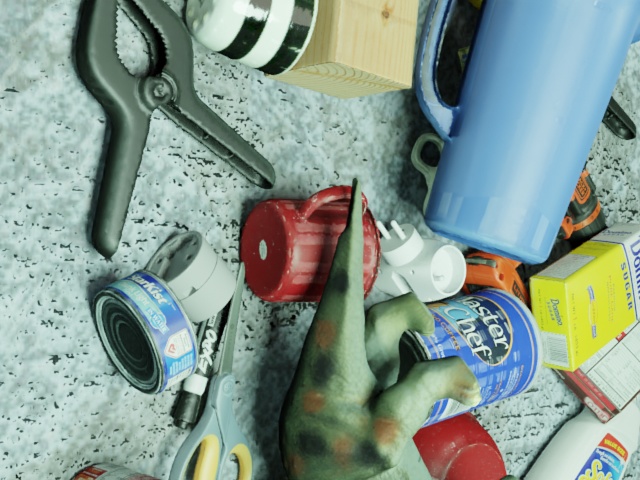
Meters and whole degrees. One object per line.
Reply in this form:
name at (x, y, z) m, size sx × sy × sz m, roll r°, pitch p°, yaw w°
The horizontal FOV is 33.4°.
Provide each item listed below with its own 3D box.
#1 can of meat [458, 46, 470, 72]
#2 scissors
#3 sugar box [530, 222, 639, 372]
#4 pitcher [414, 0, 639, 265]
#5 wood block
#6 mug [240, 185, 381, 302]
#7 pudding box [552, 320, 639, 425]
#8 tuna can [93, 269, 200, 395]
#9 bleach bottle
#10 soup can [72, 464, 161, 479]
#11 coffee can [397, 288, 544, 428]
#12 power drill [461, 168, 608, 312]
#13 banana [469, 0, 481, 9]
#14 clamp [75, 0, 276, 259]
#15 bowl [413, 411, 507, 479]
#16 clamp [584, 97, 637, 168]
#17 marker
can of meat at (0.165, -0.142, 0.997) m, size 0.102 × 0.057 × 0.084 m, roll -37°, pitch 115°, yaw -76°
scissors at (-0.067, 0.126, 0.836) m, size 0.096 × 0.016 × 0.201 m, roll 36°, pitch 68°, yaw -51°
sugar box at (0.272, 0.052, 1.049) m, size 0.175 × 0.048 × 0.093 m, roll -25°, pitch 114°, yaw -41°
pitcher at (0.162, -0.112, 0.883) m, size 0.144 × 0.149 × 0.243 m, roll 18°, pitch 90°, yaw -57°
wood block at (0.024, -0.232, 0.883) m, size 0.090 × 0.090 × 0.206 m, roll 10°, pitch 83°, yaw -40°
mug at (-0.006, 0.001, 0.846) m, size 0.081 × 0.117 × 0.093 m, roll 1°, pitch 50°, yaw -34°
pudding box at (0.302, 0.124, 1.115) m, size 0.113 × 0.039 × 0.090 m, roll -34°, pitch 76°, yaw -33°
tuna can at (-0.125, 0.066, 0.760) m, size 0.033 × 0.086 × 0.086 m, roll -28°, pitch 107°, yaw -34°
bleach bottle at (0.264, 0.235, 1.095) m, size 0.102 × 0.068 × 0.250 m, roll 53°, pitch 57°, yaw -24°
soup can at (-0.131, 0.196, 0.743) m, size 0.068 × 0.102 × 0.068 m, roll 0°, pitch 89°, yaw -40°
coffee can at (0.113, 0.104, 0.944) m, size 0.140 × 0.103 × 0.103 m, roll -10°, pitch 96°, yaw -39°
power drill at (0.220, 0.009, 1.065) m, size 0.184 × 0.057 × 0.187 m, roll 52°, pitch 58°, yaw -29°
banana at (0.130, -0.261, 0.988) m, size 0.197 × 0.070 × 0.037 m, roll 39°, pitch 93°, yaw -23°
clamp at (-0.132, -0.099, 0.787) m, size 0.164 × 0.036 × 0.210 m, roll -34°, pitch 108°, yaw -34°
bowl at (0.123, 0.229, 0.982) m, size 0.161 × 0.055 × 0.162 m, roll 1°, pitch 89°, yaw -39°
clamp at (0.270, -0.151, 1.117) m, size 0.120 × 0.039 × 0.171 m, roll -45°, pitch 112°, yaw -37°
marker at (-0.090, 0.088, 0.832) m, size 0.020 × 0.020 × 0.121 m, roll 27°, pitch 73°, yaw -36°
